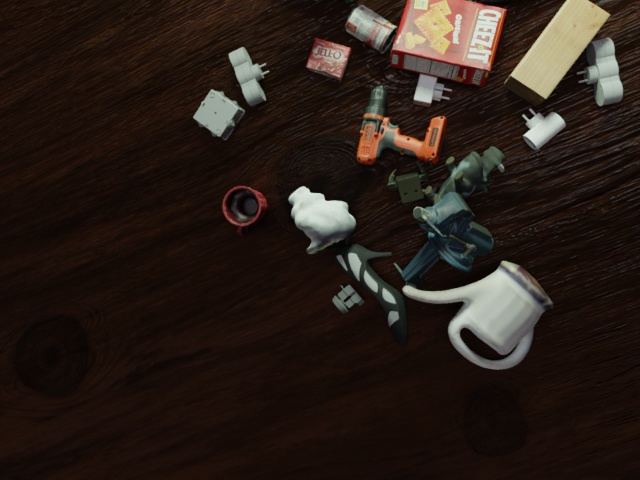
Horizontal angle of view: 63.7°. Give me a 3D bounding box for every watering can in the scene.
[{"bbox_3d":[0.348,0.137,1.082,0.344,0.105,0.224,40,92,-22],"label":"watering can"}]

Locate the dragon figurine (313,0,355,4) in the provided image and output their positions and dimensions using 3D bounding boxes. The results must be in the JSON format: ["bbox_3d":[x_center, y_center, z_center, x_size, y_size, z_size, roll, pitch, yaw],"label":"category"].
[{"bbox_3d":[-0.036,-0.610,1.111,0.410,0.244,0.121,8,99,8],"label":"dragon figurine"}]

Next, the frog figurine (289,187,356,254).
[{"bbox_3d":[0.004,-0.059,1.175,0.138,0.121,0.161,-18,78,-22],"label":"frog figurine"}]
